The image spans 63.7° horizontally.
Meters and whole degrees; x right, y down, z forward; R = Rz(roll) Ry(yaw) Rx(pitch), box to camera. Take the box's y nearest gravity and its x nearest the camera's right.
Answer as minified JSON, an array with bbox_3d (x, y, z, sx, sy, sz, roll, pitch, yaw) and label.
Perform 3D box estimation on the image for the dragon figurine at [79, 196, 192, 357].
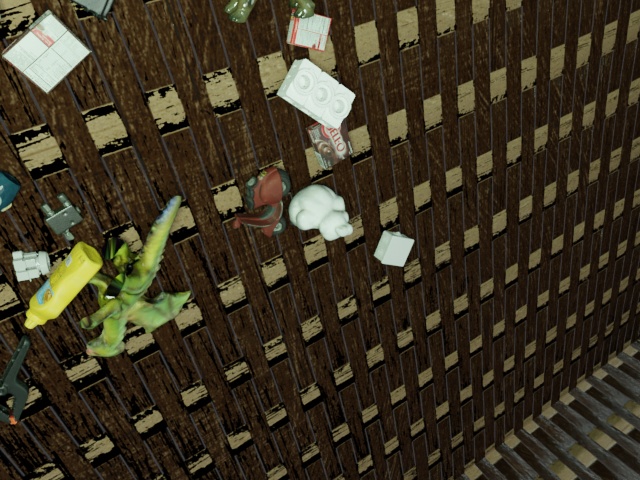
[{"bbox_3d":[-0.386,0.105,1.146,0.411,0.124,0.239,-46,147,-3],"label":"dragon figurine"}]

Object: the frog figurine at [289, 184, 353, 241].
[{"bbox_3d":[0.004,-0.063,1.257,0.138,0.161,0.120,-15,119,-26],"label":"frog figurine"}]
